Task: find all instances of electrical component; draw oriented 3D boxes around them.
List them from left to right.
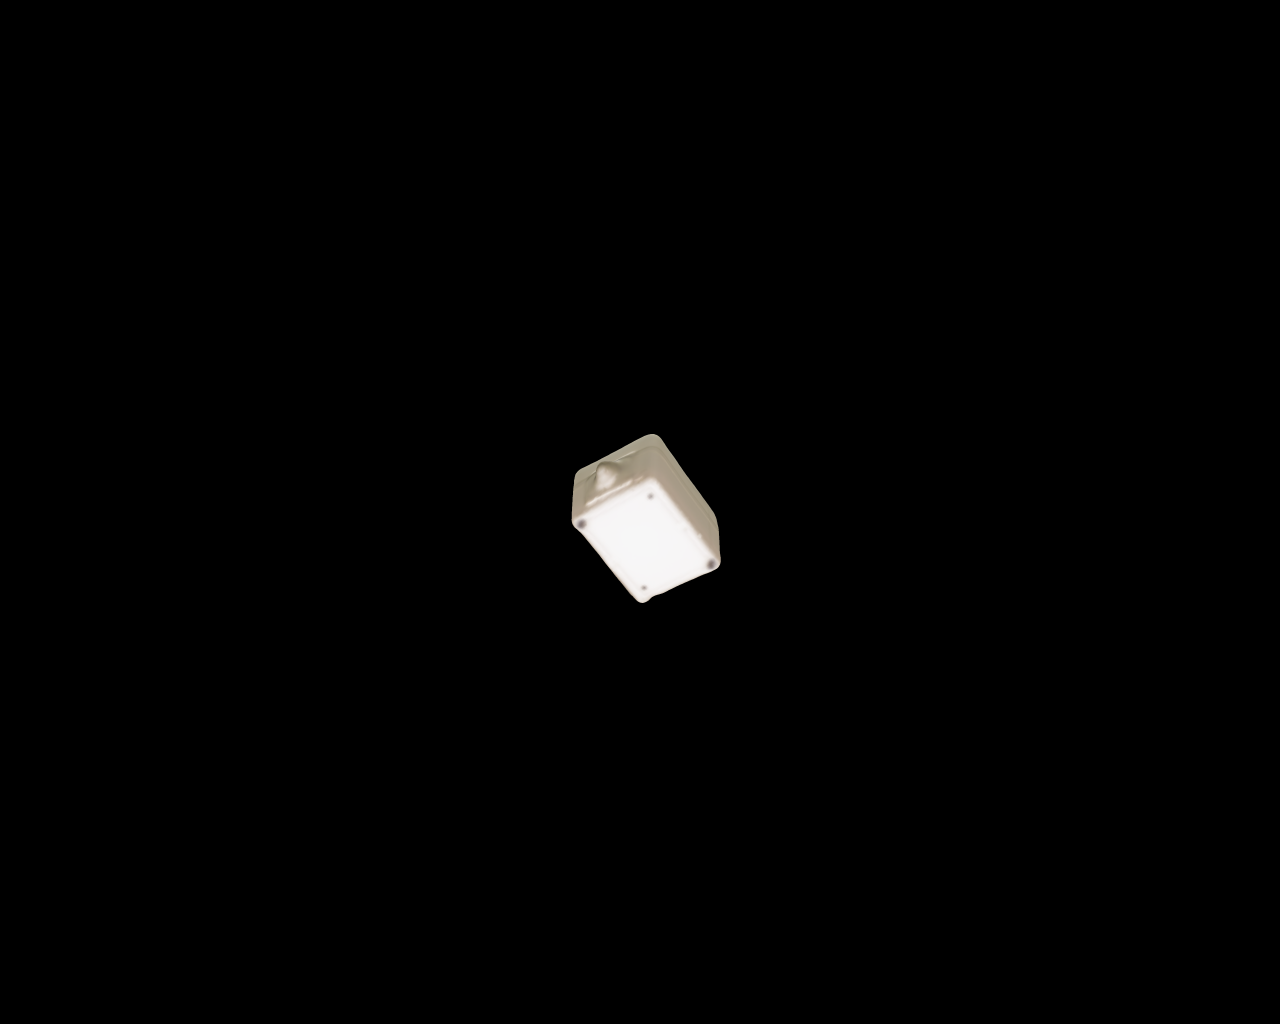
[{"bbox_3d":[0.001,-0.003,0.650,0.061,0.096,0.061,-27,32,18],"label":"electrical component"}]
